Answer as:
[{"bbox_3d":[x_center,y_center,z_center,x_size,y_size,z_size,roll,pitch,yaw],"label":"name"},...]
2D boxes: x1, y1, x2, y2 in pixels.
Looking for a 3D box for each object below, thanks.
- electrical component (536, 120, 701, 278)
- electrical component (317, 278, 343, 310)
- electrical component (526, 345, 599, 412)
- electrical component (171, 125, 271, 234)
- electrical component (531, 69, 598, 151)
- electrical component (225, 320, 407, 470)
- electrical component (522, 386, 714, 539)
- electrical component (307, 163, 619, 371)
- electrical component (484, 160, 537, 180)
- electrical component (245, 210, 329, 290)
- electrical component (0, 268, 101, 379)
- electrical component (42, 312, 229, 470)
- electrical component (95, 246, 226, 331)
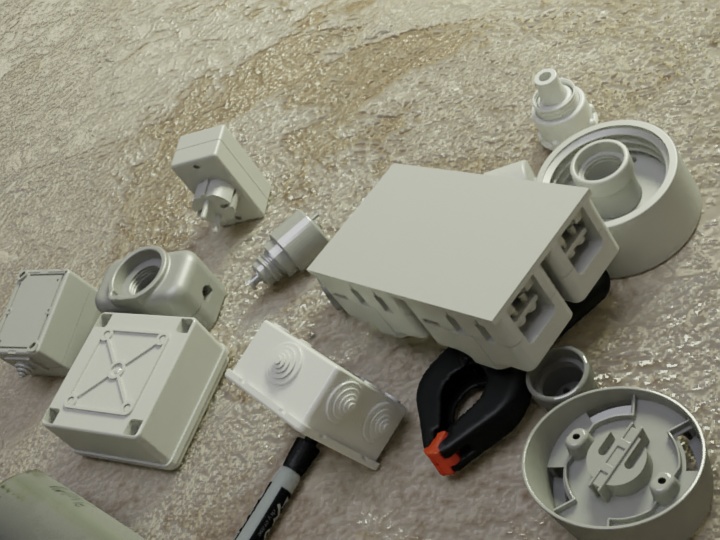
[{"bbox_3d":[0.173,-0.055,0.739,0.108,0.060,0.108,-18,45,19],"label":"electrical component"},{"bbox_3d":[0.000,0.000,0.817,0.062,0.043,0.043,-30,43,5],"label":"electrical component"},{"bbox_3d":[0.129,0.075,0.665,0.040,0.046,0.040,-18,46,19],"label":"electrical component"},{"bbox_3d":[-0.122,-0.066,0.924,0.047,0.083,0.075,-11,48,25],"label":"electrical component"},{"bbox_3d":[0.150,-0.124,0.814,0.048,0.062,0.048,-18,46,19],"label":"electrical component"},{"bbox_3d":[-0.028,0.082,0.723,0.100,0.100,0.048,28,84,45],"label":"electrical component"},{"bbox_3d":[0.147,0.113,0.607,0.099,0.064,0.099,-18,46,20],"label":"electrical component"},{"bbox_3d":[0.066,-0.005,0.716,0.186,0.060,0.105,15,60,51],"label":"electrical component"},{"bbox_3d":[0.099,-0.053,0.801,0.078,0.040,0.040,-17,46,20],"label":"electrical component"},{"bbox_3d":[-0.060,-0.014,0.869,0.078,0.040,0.040,-42,43,-6],"label":"electrical component"},{"bbox_3d":[-0.272,0.054,0.938,0.062,0.061,0.096,-2,61,32],"label":"electrical component"},{"bbox_3d":[-0.174,0.092,0.839,0.109,0.056,0.108,1,55,34],"label":"electrical component"},{"bbox_3d":[-0.169,0.019,0.898,0.095,0.059,0.053,-7,50,29],"label":"electrical component"}]
